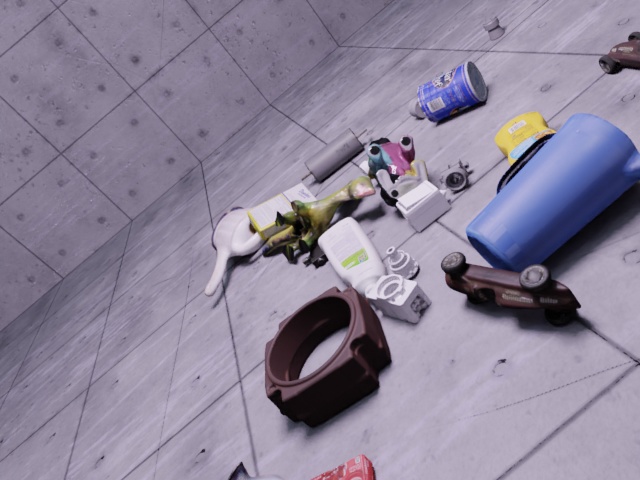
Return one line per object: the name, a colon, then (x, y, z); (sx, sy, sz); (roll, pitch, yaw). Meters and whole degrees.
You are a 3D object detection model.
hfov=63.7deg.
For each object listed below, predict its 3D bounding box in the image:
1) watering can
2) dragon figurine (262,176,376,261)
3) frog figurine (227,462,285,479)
watering can: (-0.242, 0.006, 1.457); (0.224, 0.102, 0.353); (5, 50, 54)
dragon figurine: (0.004, -0.064, 1.273); (0.246, 0.122, 0.406); (-32, 4, -28)
frog figurine: (-0.061, 0.380, 0.645); (0.160, 0.119, 0.140); (23, 50, 23)
